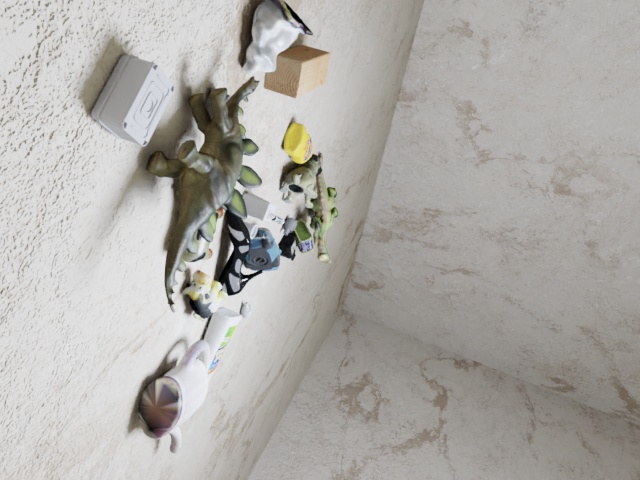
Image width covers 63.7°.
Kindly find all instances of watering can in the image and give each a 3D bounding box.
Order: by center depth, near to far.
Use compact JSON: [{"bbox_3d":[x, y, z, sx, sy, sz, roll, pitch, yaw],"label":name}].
[{"bbox_3d":[-0.358,0.420,1.279,0.104,0.345,0.225,20,9,13],"label":"watering can"}]

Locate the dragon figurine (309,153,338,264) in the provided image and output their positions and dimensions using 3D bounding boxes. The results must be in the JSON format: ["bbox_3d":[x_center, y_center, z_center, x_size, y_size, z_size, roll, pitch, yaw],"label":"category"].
[{"bbox_3d":[0.006,-0.097,1.926,0.122,0.402,0.248,-5,28,4],"label":"dragon figurine"}]

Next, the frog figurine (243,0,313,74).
[{"bbox_3d":[-0.113,-0.434,1.113,0.158,0.122,0.139,-36,8,20],"label":"frog figurine"}]
